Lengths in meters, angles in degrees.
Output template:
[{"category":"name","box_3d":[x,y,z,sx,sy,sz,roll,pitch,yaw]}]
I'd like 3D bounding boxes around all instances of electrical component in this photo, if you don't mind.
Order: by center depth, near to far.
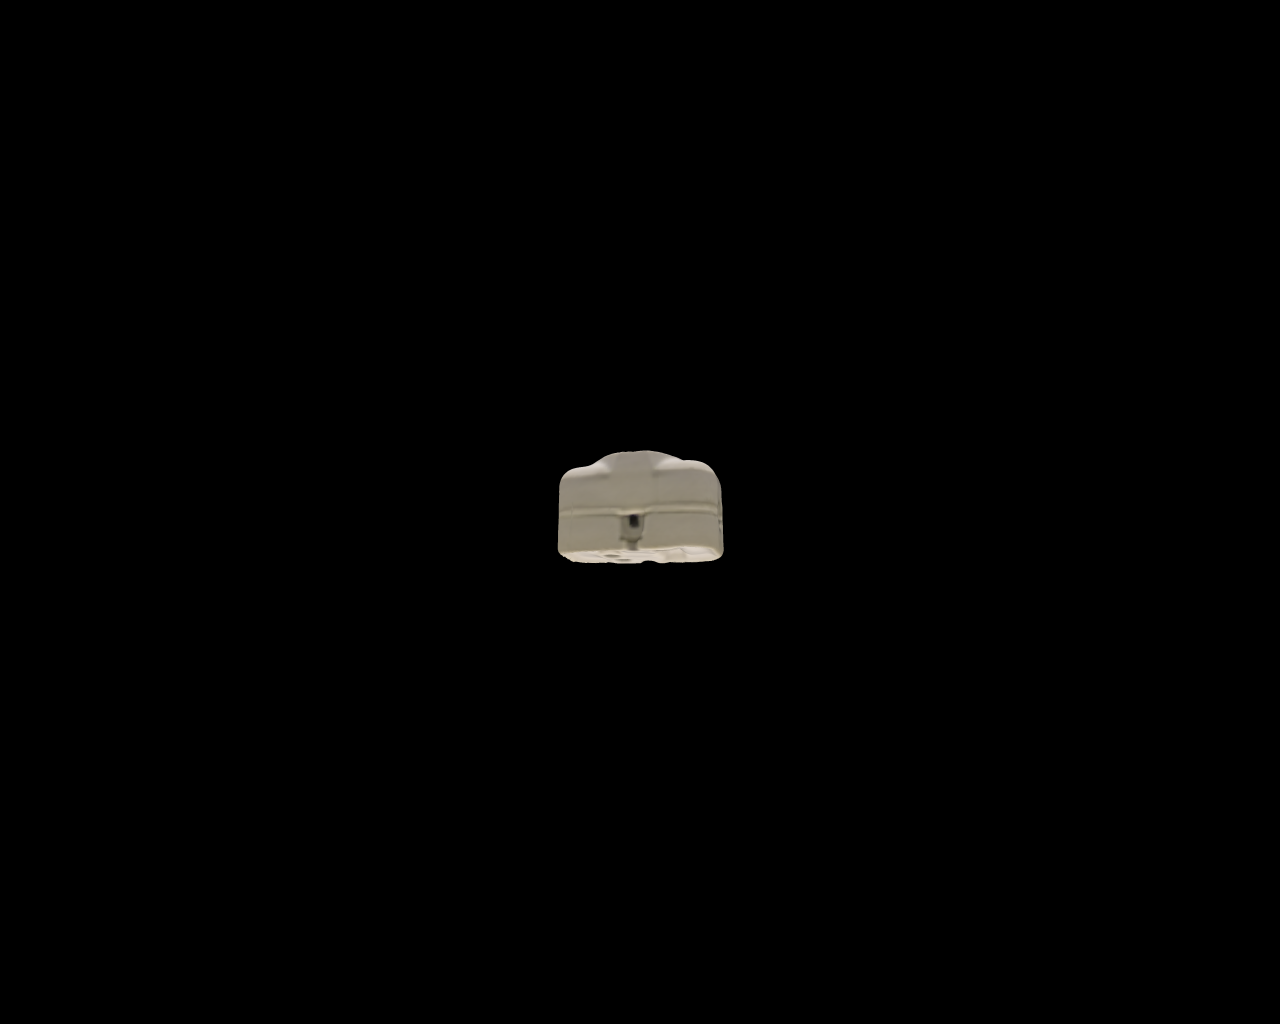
[{"category":"electrical component","box_3d":[0.001,-0.003,0.650,0.095,0.059,0.053,-2,-11,12]}]
